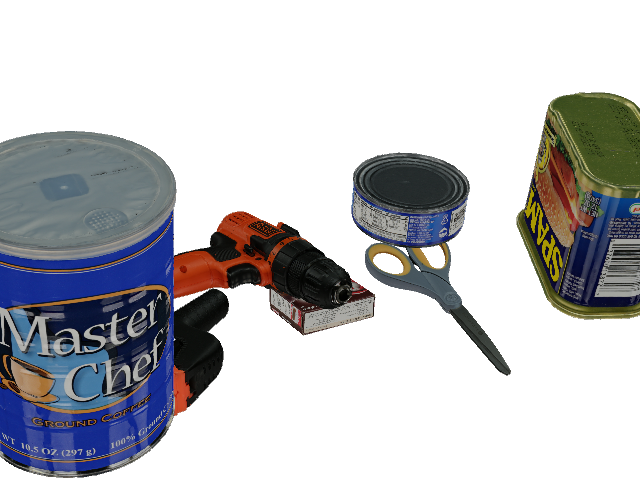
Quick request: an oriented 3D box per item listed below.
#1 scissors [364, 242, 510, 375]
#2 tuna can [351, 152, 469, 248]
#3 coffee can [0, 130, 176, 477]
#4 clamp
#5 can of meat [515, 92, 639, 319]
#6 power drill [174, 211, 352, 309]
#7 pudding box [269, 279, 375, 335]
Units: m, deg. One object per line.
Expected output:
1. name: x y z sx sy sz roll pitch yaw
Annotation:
1. scissors: 0.104 0.057 1.024 0.096 0.016 0.202 -8 45 -10
2. tuna can: 0.066 -0.030 0.789 0.086 0.034 0.086 3 33 -2
3. coffee can: -0.123 0.031 0.529 0.103 0.140 0.103 4 34 -3
4. clamp: -0.116 0.074 0.765 0.164 0.036 0.210 -9 14 -25
5. can of meat: 0.150 -0.021 0.583 0.057 0.084 0.102 0 38 -7
6. power drill: -0.088 0.039 0.942 0.187 0.057 0.185 -19 27 -31
7. pudding box: 0.002 0.081 1.404 0.113 0.039 0.090 -14 26 -28
